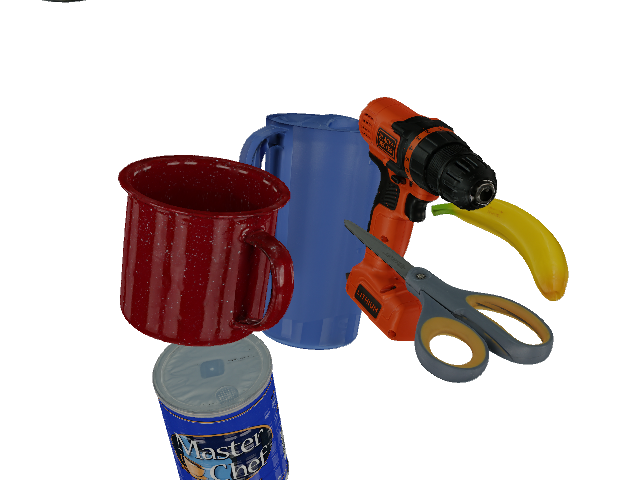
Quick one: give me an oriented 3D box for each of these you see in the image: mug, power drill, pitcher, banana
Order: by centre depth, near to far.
[{"bbox_3d":[-0.059,0.010,0.584,0.117,0.081,0.093,25,27,35],"label":"mug"},{"bbox_3d":[0.081,-0.012,0.910,0.057,0.188,0.185,-3,26,-24],"label":"power drill"},{"bbox_3d":[0.195,0.000,1.072,0.069,0.037,0.198,-34,38,-13],"label":"banana"},{"bbox_3d":[-0.010,-0.012,1.130,0.149,0.243,0.145,7,12,3],"label":"pitcher"}]

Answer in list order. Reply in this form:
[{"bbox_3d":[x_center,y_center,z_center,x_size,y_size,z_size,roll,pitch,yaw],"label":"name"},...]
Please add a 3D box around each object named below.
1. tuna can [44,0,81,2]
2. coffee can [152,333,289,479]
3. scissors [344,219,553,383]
[{"bbox_3d":[-0.221,-0.234,0.907,0.086,0.034,0.086,5,35,-4],"label":"tuna can"},{"bbox_3d":[-0.086,0.162,0.948,0.103,0.140,0.103,-4,39,3],"label":"coffee can"},{"bbox_3d":[0.061,0.040,0.724,0.202,0.016,0.096,26,41,36],"label":"scissors"}]
